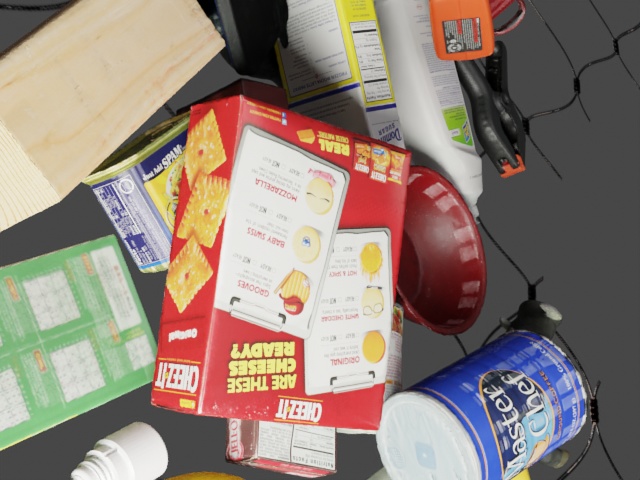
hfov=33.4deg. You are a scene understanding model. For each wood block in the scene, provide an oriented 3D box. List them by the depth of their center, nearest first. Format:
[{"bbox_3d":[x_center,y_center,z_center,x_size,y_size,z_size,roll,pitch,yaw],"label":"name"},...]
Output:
[{"bbox_3d":[-0.166,-0.106,0.721,0.090,0.091,0.205,55,43,-18],"label":"wood block"}]

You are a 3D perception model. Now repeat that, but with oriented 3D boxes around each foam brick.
[{"bbox_3d":[-0.067,-0.087,0.839,0.052,0.078,0.051,4,73,-48],"label":"foam brick"}]

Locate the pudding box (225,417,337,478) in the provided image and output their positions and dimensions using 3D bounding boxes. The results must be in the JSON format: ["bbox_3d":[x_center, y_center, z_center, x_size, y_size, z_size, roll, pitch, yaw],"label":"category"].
[{"bbox_3d":[-0.028,0.124,0.836,0.089,0.039,0.113,23,62,-43],"label":"pudding box"}]

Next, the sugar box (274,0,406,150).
[{"bbox_3d":[0.010,-0.146,0.885,0.048,0.094,0.176,-19,97,-41],"label":"sugar box"}]

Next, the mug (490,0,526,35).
[{"bbox_3d":[0.177,-0.271,1.165,0.117,0.081,0.093,40,16,-33],"label":"mug"}]

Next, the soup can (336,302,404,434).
[{"bbox_3d":[0.037,0.107,0.894,0.068,0.069,0.102,22,61,-43],"label":"soup can"}]

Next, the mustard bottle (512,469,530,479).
[{"bbox_3d":[0.155,0.211,0.972,0.058,0.096,0.191,-15,88,-20],"label":"mustard bottle"}]

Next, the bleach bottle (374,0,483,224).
[{"bbox_3d":[0.107,-0.131,1.068,0.102,0.068,0.251,-20,93,-53],"label":"bleach bottle"}]

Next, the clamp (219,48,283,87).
[{"bbox_3d":[-0.032,-0.162,0.938,0.209,0.036,0.164,23,66,-39],"label":"clamp"}]

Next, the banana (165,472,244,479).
[{"bbox_3d":[-0.107,0.197,0.722,0.197,0.037,0.069,-26,115,-49],"label":"banana"}]

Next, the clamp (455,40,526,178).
[{"bbox_3d":[0.184,-0.156,1.187,0.120,0.039,0.171,5,66,-41],"label":"clamp"}]

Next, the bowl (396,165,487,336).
[{"bbox_3d":[0.088,0.014,0.997,0.161,0.055,0.162,21,61,-44],"label":"bowl"}]

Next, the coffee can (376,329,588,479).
[{"bbox_3d":[0.129,0.142,0.845,0.140,0.103,0.103,-22,93,-38],"label":"coffee can"}]

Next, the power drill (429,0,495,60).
[{"bbox_3d":[0.130,-0.280,1.007,0.184,0.057,0.187,64,25,-59],"label":"power drill"}]

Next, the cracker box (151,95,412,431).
[{"bbox_3d":[-0.025,0.022,0.765,0.163,0.072,0.213,13,81,-38],"label":"cracker box"}]

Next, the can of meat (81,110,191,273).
[{"bbox_3d":[-0.112,-0.035,0.784,0.102,0.058,0.084,-46,113,-46],"label":"can of meat"}]
